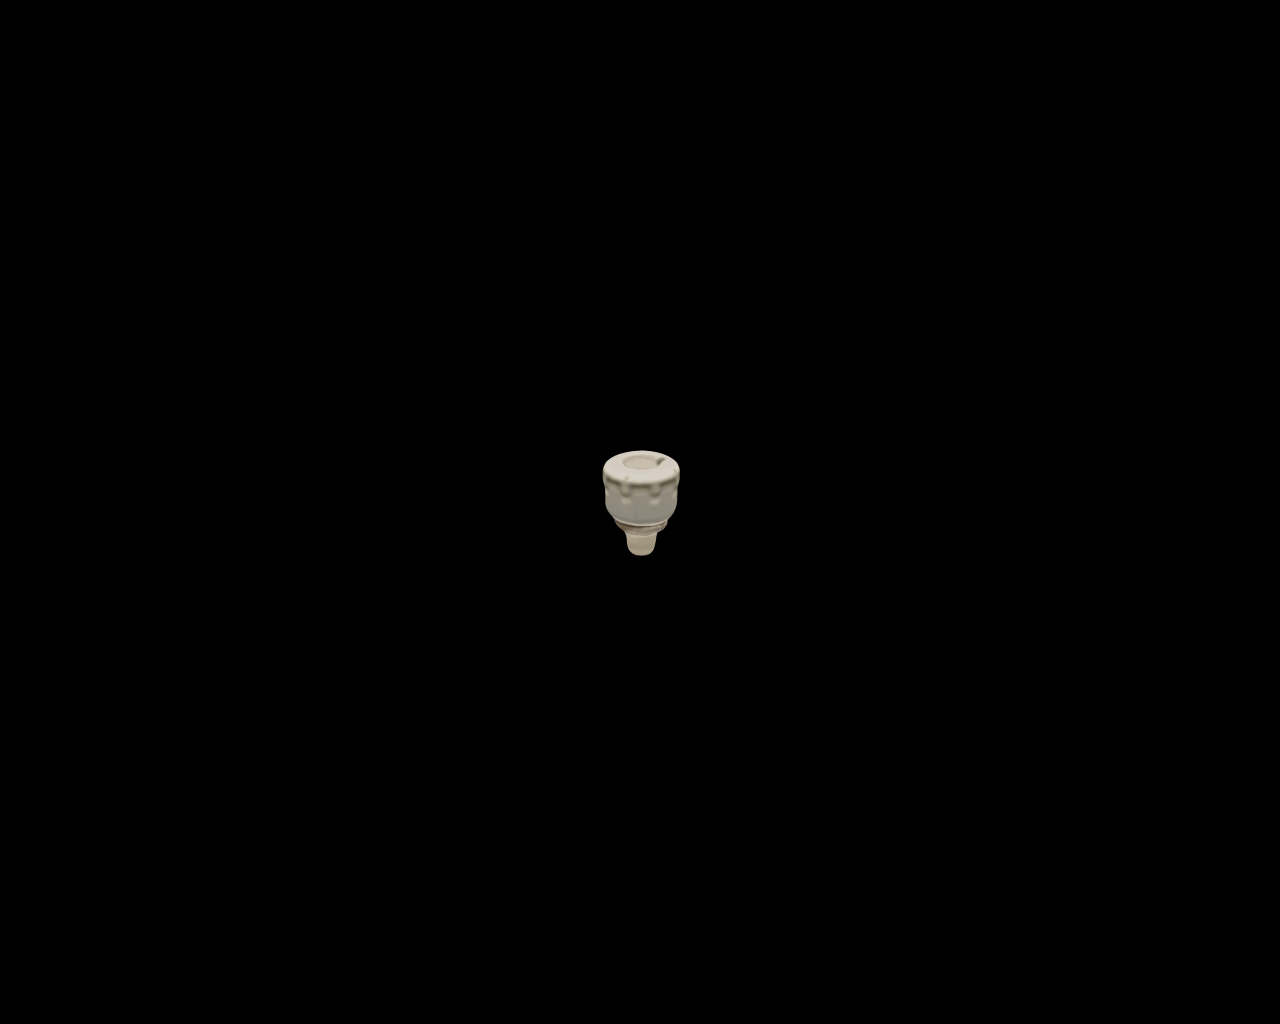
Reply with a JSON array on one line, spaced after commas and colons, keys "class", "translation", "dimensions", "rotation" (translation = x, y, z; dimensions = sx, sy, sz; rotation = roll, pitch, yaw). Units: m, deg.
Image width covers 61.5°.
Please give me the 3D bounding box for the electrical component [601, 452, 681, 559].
[{"class": "electrical component", "translation": [0.001, -0.003, 0.650], "dimensions": [0.048, 0.062, 0.048], "rotation": [0, 24, 0]}]
